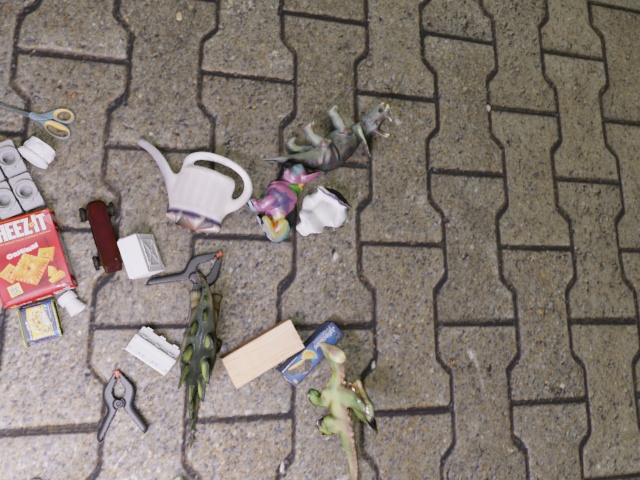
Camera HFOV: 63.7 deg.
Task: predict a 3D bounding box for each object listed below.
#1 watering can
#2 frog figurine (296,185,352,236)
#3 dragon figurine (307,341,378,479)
[{"bbox_3d":[-0.366,-0.148,1.432,0.347,0.103,0.227,16,76,-2],"label":"watering can"},{"bbox_3d":[0.005,-0.077,1.537,0.136,0.125,0.157,30,109,-18],"label":"frog figurine"},{"bbox_3d":[0.077,0.462,1.365,0.123,0.240,0.412,-18,83,-23],"label":"dragon figurine"}]
